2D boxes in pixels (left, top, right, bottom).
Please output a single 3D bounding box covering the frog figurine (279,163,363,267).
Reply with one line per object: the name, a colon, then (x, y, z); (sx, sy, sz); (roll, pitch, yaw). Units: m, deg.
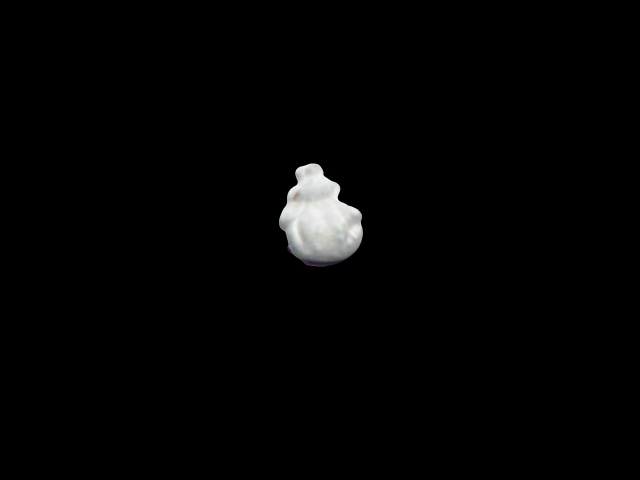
frog figurine: (0.003, -0.043, 0.850); (0.137, 0.157, 0.125); (4, 22, 11)
